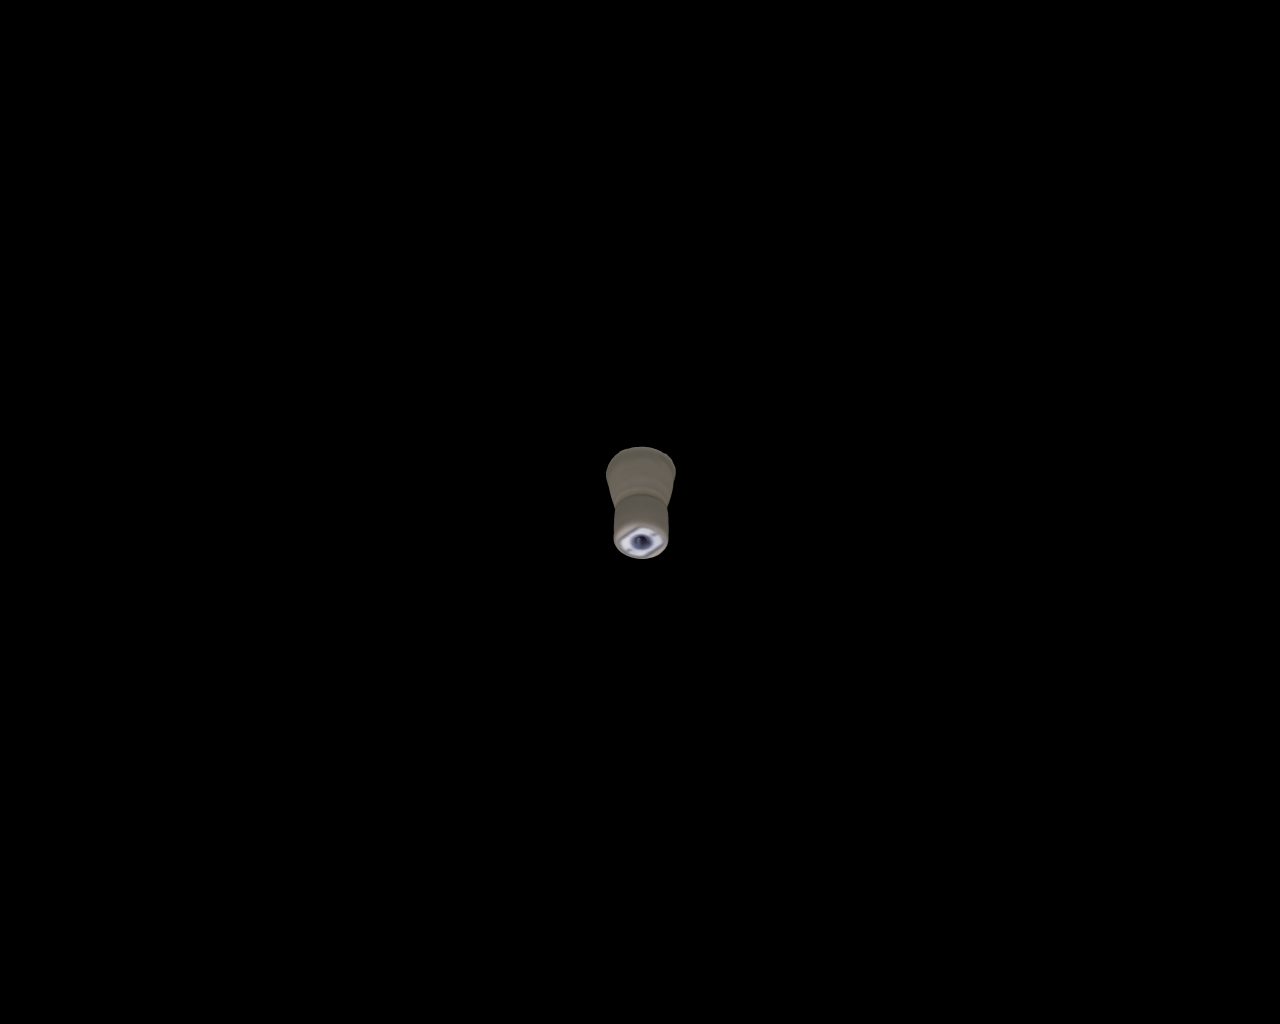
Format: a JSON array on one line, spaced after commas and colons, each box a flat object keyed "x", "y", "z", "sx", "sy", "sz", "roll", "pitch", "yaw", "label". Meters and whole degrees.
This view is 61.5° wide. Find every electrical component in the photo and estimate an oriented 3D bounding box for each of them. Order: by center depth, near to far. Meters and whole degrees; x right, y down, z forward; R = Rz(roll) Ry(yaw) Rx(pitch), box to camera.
[{"x": 0.001, "y": -0.003, "z": 0.650, "sx": 0.044, "sy": 0.065, "sz": 0.044, "roll": 0, "pitch": -45, "yaw": 0, "label": "electrical component"}]
